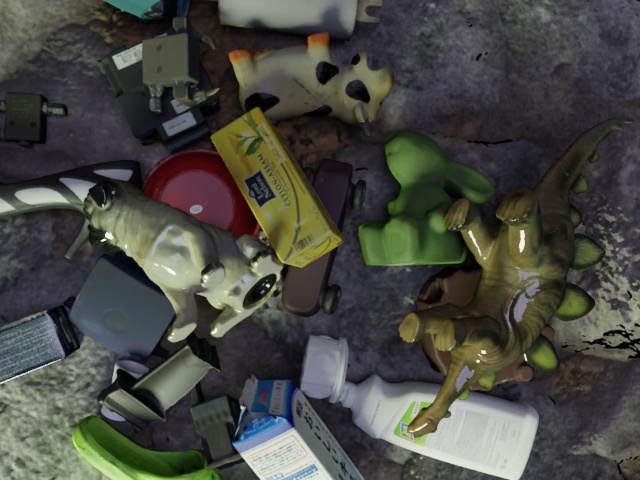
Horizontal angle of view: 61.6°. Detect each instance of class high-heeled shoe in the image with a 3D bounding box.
[{"bbox_3d":[-0.343,-0.082,0.630,0.249,0.086,0.145,30,82,-11],"label":"high-heeled shoe"}]

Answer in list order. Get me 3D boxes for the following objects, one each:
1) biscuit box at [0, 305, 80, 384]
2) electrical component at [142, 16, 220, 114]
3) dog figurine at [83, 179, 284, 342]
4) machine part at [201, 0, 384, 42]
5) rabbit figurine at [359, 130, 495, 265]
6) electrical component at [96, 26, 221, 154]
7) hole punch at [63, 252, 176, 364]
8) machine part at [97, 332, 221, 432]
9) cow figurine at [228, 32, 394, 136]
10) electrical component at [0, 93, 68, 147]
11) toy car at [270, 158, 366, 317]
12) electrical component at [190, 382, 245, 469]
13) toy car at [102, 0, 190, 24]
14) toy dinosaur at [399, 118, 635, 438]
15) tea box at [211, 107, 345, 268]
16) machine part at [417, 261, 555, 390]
[{"bbox_3d":[-0.395,0.142,0.626,0.203,0.059,0.062,-21,93,-8],"label":"biscuit box"},{"bbox_3d":[-0.160,-0.199,0.617,0.078,0.045,0.102,-8,87,20],"label":"electrical component"},{"bbox_3d":[-0.148,0.002,0.599,0.191,0.172,0.121,44,103,24],"label":"dog figurine"},{"bbox_3d":[-0.040,-0.298,0.674,0.243,0.079,0.079,4,88,-8],"label":"machine part"},{"bbox_3d":[0.135,-0.055,0.671,0.159,0.121,0.170,-1,86,-13],"label":"rabbit figurine"},{"bbox_3d":[-0.190,-0.178,0.661,0.115,0.058,0.134,-26,93,-6],"label":"electrical component"},{"bbox_3d":[-0.227,0.079,0.638,0.142,0.092,0.115,32,89,-10],"label":"hole punch"},{"bbox_3d":[-0.183,0.164,0.624,0.139,0.039,0.084,-35,112,3],"label":"machine part"},{"bbox_3d":[-0.004,-0.187,0.667,0.195,0.085,0.127,-9,109,1],"label":"cow figurine"},{"bbox_3d":[-0.359,-0.145,0.655,0.094,0.021,0.063,0,89,-8],"label":"electrical component"},{"bbox_3d":[-0.001,-0.002,0.685,0.089,0.053,0.202,13,86,13],"label":"toy car"},{"bbox_3d":[-0.124,0.213,0.652,0.048,0.074,0.119,-18,64,-5],"label":"electrical component"},{"bbox_3d":[-0.236,-0.318,0.631,0.103,0.161,0.109,5,97,36],"label":"toy car"},{"bbox_3d":[0.235,0.024,0.618,0.198,0.105,0.471,33,85,-32],"label":"toy dinosaur"},{"bbox_3d":[-0.046,-0.057,0.624,0.068,0.098,0.169,-33,78,5],"label":"tea box"},{"bbox_3d":[0.216,0.110,0.711,0.179,0.056,0.179,0,88,-7],"label":"machine part"}]
